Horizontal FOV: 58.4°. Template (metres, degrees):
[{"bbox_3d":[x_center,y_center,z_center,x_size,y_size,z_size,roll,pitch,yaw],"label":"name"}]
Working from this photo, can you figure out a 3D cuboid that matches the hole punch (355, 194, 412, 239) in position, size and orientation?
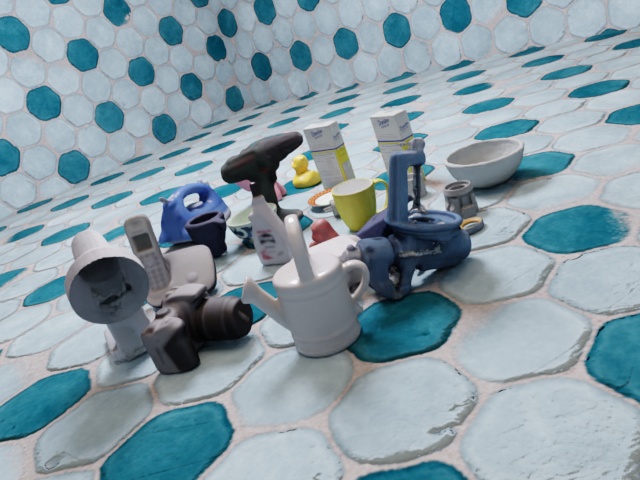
[{"bbox_3d":[0.119,-0.027,1.048,0.100,0.091,0.109,-2,26,36],"label":"hole punch"}]

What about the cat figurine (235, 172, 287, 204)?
[{"bbox_3d":[-0.170,-0.160,1.581,0.127,0.118,0.067,-11,22,18],"label":"cat figurine"}]

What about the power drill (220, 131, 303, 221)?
[{"bbox_3d":[-0.116,-0.138,1.353,0.229,0.209,0.076,-8,23,23],"label":"power drill"}]

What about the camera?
[{"bbox_3d":[-0.186,0.126,0.896,0.136,0.101,0.143,-8,23,25],"label":"camera"}]

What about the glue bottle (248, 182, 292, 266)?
[{"bbox_3d":[-0.107,-0.033,1.130,0.078,0.173,0.037,-8,23,24],"label":"glue bottle"}]

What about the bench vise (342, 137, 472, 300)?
[{"bbox_3d":[0.129,-0.030,0.866,0.208,0.220,0.121,-32,25,-32],"label":"bench vise"}]

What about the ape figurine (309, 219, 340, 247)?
[{"bbox_3d":[0.010,0.004,1.058,0.076,0.092,0.077,-20,21,-5],"label":"ape figurine"}]

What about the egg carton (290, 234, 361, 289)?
[{"bbox_3d":[0.022,0.046,0.973,0.150,0.069,0.107,-22,21,-12],"label":"egg carton"}]

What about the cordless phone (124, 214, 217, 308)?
[{"bbox_3d":[-0.289,0.028,1.106,0.147,0.185,0.094,-19,21,-2],"label":"cordless phone"}]

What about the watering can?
[{"bbox_3d":[-0.022,0.060,0.798,0.173,0.194,0.100,-25,22,-18],"label":"watering can"}]

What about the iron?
[{"bbox_3d":[-0.324,-0.088,1.490,0.118,0.142,0.259,-7,23,26],"label":"iron"}]

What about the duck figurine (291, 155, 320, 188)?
[{"bbox_3d":[-0.046,-0.199,1.624,0.078,0.086,0.104,-29,24,-28],"label":"duck figurine"}]

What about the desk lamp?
[{"bbox_3d":[-0.342,0.092,0.946,0.118,0.214,0.202,-26,22,-21],"label":"desk lamp"}]

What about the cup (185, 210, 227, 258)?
[{"bbox_3d":[-0.237,-0.008,1.283,0.117,0.095,0.092,3,29,43],"label":"cup"}]

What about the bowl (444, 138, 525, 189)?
[{"bbox_3d":[0.349,-0.154,1.206,0.167,0.075,0.167,-15,21,6],"label":"bowl"}]
